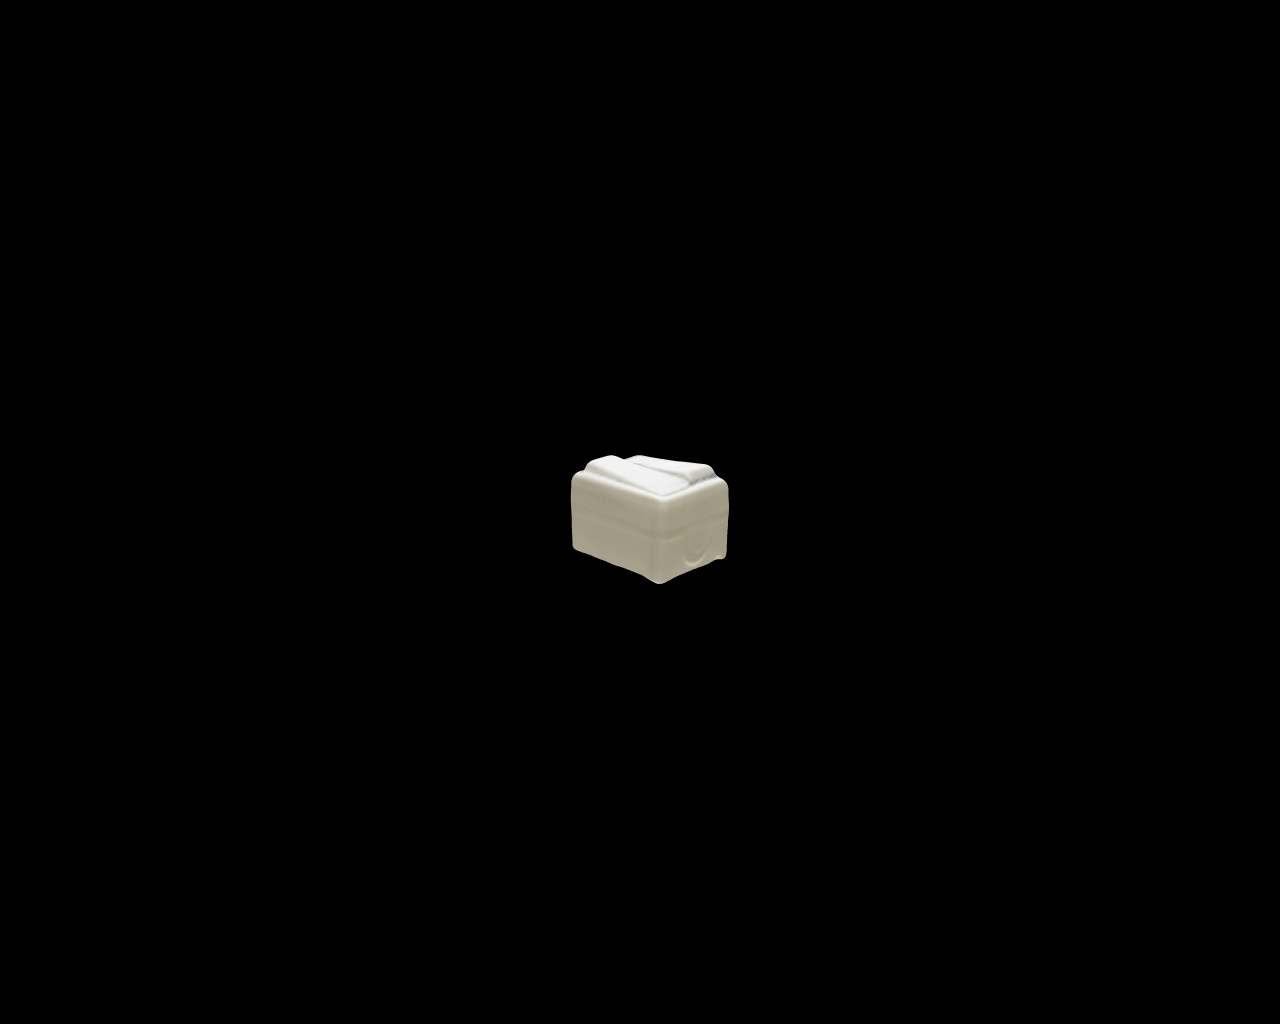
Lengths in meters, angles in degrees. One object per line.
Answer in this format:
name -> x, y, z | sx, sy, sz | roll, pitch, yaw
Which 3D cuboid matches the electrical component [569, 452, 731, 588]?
electrical component -> 0.001, -0.003, 0.650 | 0.062, 0.061, 0.096 | -18, 26, -41
